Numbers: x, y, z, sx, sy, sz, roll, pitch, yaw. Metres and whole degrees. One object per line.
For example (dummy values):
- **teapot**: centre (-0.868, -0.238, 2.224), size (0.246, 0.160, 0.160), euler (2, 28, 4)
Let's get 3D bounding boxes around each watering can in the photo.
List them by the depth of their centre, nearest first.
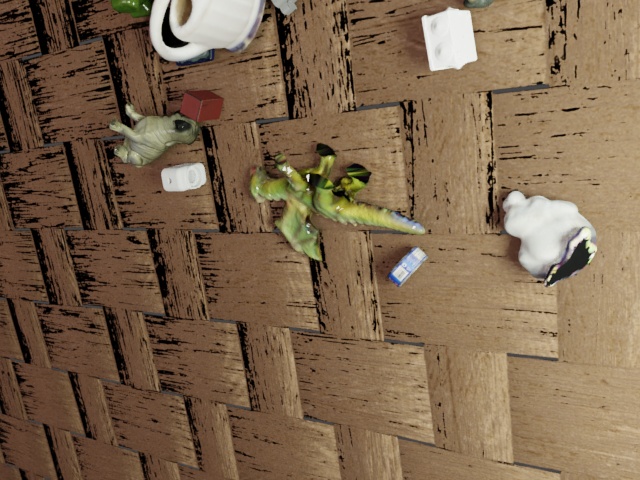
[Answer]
- **watering can**: centre (-0.187, -0.479, 0.968), size (0.105, 0.225, 0.342), euler (50, 121, 20)

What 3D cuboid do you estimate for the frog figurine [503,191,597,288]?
- **frog figurine**: centre (0.384, -0.011, 0.890), size (0.162, 0.123, 0.134), euler (54, 141, 46)

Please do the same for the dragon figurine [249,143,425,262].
- **dragon figurine**: centre (0.003, -0.055, 1.086), size (0.413, 0.124, 0.237), euler (36, 137, 16)
